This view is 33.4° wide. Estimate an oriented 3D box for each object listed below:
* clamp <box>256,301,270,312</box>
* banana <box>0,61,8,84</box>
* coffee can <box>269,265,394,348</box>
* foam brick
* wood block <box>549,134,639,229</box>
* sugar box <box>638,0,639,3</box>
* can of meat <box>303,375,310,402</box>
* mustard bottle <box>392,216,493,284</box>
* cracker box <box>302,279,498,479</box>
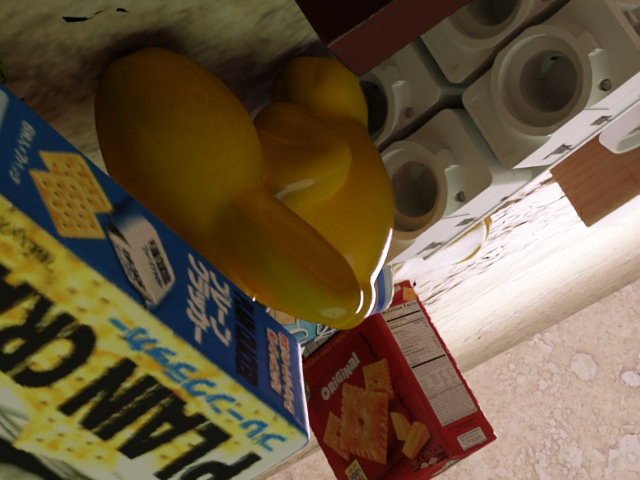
[{"bbox_3d":[-0.037,-0.012,0.647,0.171,0.120,0.039,-45,-153,-21],"label":"clamp"},{"bbox_3d":[-0.148,-0.015,0.493,0.069,0.037,0.198,-27,165,-9],"label":"banana"},{"bbox_3d":[-0.036,0.029,0.723,0.140,0.103,0.103,-24,164,-19],"label":"coffee can"},{"bbox_3d":[0.028,-0.116,0.456,0.078,0.053,0.051,-32,165,12],"label":"foam brick"},{"bbox_3d":[0.316,-0.102,0.974,0.206,0.091,0.090,-36,164,24],"label":"wood block"},{"bbox_3d":[0.162,-0.131,0.679,0.093,0.048,0.176,-36,160,22],"label":"sugar box"},{"bbox_3d":[-0.071,0.123,0.979,0.084,0.102,0.057,-34,164,25],"label":"can of meat"},{"bbox_3d":[0.094,0.001,0.965,0.191,0.058,0.096,-15,160,-44],"label":"mustard bottle"},{"bbox_3d":[0.049,0.137,1.024,0.071,0.214,0.164,-14,159,-41],"label":"cracker box"}]
